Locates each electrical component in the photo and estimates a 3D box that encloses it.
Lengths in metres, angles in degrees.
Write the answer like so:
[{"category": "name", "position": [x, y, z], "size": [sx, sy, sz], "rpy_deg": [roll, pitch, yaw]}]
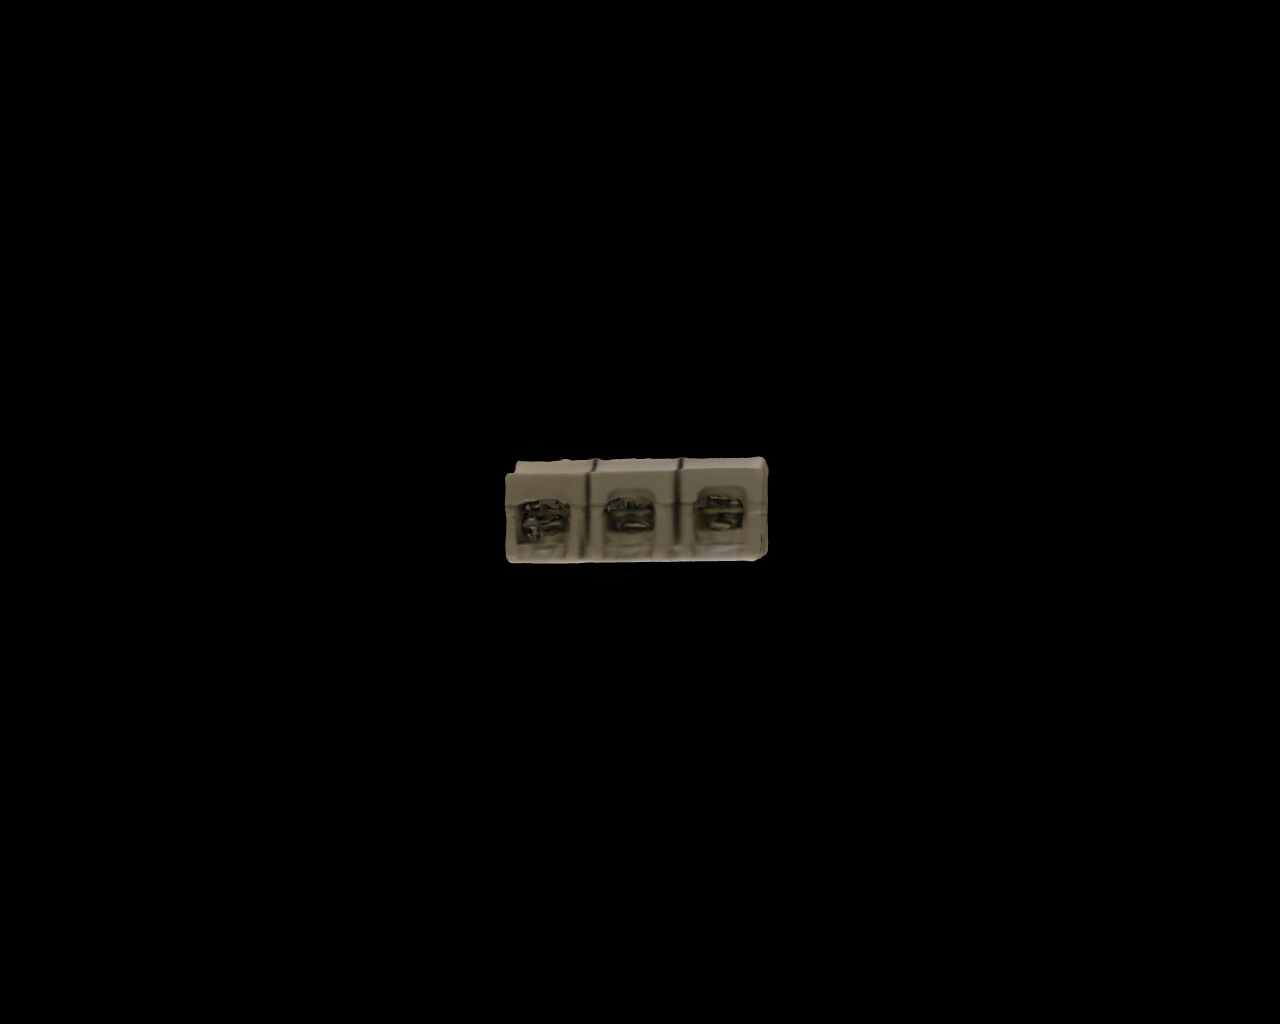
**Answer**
[{"category": "electrical component", "position": [0.001, -0.003, 0.650], "size": [0.150, 0.061, 0.089], "rpy_deg": [0, 0, 9]}]
